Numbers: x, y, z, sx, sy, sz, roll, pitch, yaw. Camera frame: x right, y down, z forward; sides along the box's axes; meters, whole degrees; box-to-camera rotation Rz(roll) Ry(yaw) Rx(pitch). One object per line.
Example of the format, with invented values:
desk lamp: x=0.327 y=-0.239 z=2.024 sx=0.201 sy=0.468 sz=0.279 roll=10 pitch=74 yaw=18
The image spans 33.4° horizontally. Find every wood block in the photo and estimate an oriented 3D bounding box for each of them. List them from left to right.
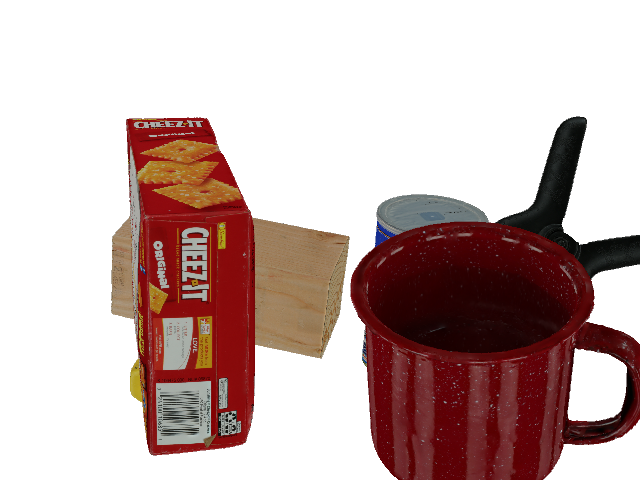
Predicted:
wood block: x=-0.085 y=0.034 z=1.016 sx=0.206 sy=0.090 sz=0.090 roll=11 pitch=28 yaw=9

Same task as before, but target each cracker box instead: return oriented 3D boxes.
cracker box: x=-0.094 y=0.020 z=0.737 sx=0.072 sy=0.164 sz=0.214 roll=-3 pitch=22 yaw=-11

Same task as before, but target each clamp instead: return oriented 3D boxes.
clamp: x=0.169 y=0.010 z=0.725 sx=0.120 sy=0.171 sz=0.039 roll=39 pitch=-12 yaw=10

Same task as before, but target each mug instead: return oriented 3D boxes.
mug: x=0.071 y=0.052 z=0.428 sx=0.117 sy=0.081 sz=0.093 roll=7 pitch=34 yaw=16

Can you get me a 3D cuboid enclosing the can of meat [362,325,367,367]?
can of meat: x=0.102 y=0.114 z=1.315 sx=0.101 sy=0.084 sz=0.057 roll=-8 pitch=29 yaw=-25

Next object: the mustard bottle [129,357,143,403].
mustard bottle: x=-0.142 y=0.121 z=1.205 sx=0.096 sy=0.058 sz=0.191 roll=8 pitch=25 yaw=7

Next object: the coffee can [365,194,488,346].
coffee can: x=0.098 y=0.040 z=1.005 sx=0.103 sy=0.140 sz=0.103 roll=3 pitch=24 yaw=-2
